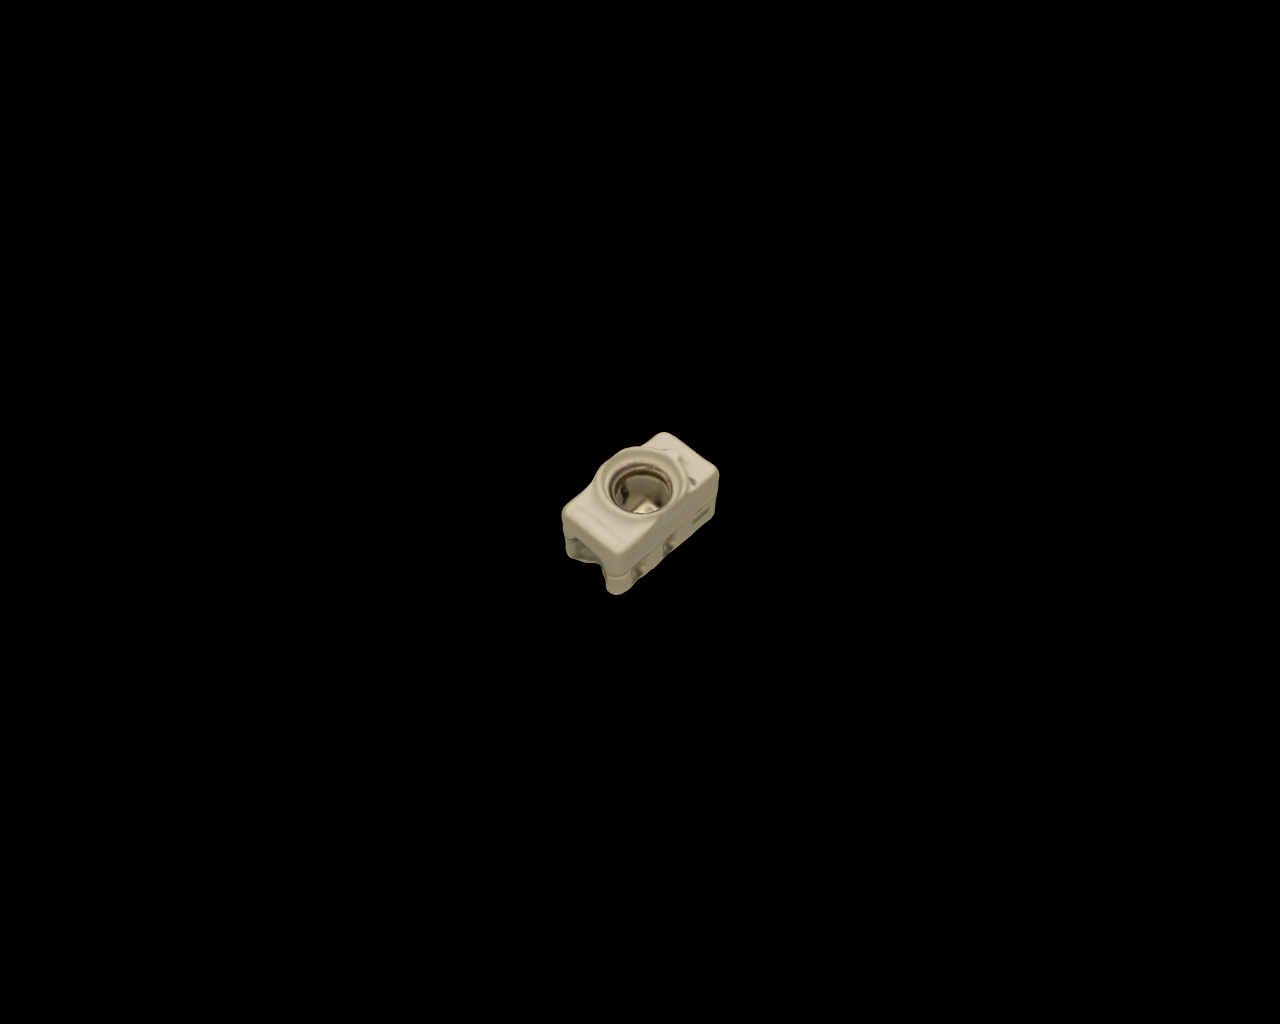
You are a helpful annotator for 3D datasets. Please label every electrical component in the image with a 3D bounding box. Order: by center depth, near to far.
[{"bbox_3d":[0.001,-0.003,0.650,0.050,0.055,0.090,39,63,25],"label":"electrical component"}]
